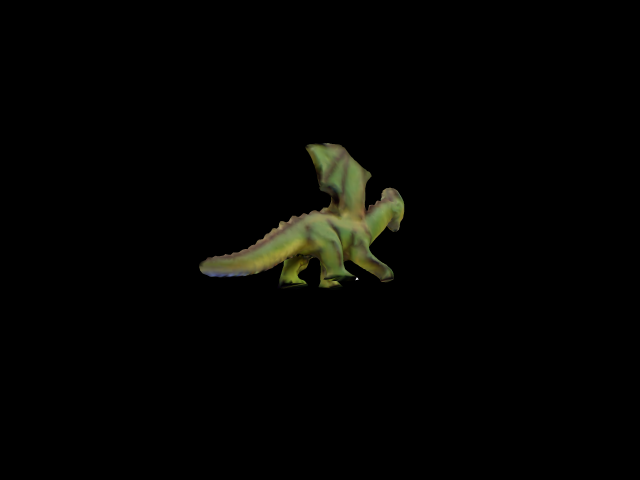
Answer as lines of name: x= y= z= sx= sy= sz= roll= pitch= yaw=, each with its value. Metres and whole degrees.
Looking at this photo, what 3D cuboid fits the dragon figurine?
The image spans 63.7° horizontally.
dragon figurine: x=0.003 y=-0.043 z=0.850 sx=0.409 sy=0.245 sz=0.121 roll=9 pitch=-16 yaw=-37
